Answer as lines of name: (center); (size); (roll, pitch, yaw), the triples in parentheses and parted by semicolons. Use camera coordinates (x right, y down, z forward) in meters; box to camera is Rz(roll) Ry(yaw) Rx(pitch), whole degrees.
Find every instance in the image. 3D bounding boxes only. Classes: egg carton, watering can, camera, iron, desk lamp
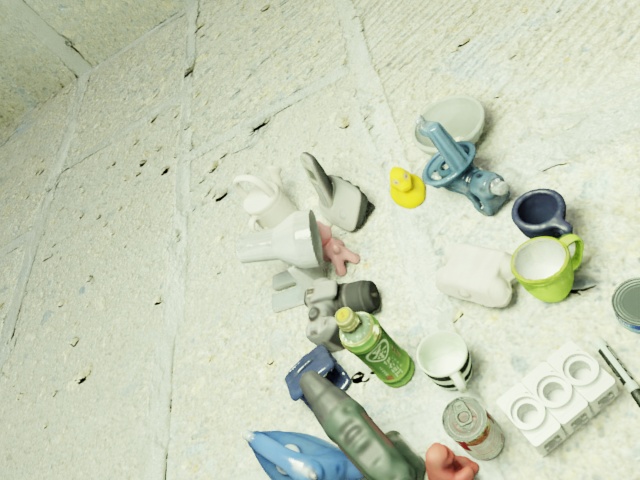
egg carton: (0.285, 0.065, 1.041); (0.149, 0.070, 0.107); (12, 64, 41)
watering can: (-0.134, -0.100, 1.379); (0.100, 0.195, 0.173); (-19, 48, 22)
camera: (0.043, 0.132, 1.136); (0.136, 0.101, 0.143); (-15, 49, 25)
iron: (-0.058, 0.375, 0.982); (0.257, 0.142, 0.119); (12, 64, 41)
desk lamp: (-0.064, 0.043, 1.200); (0.203, 0.214, 0.118); (-21, 47, 21)

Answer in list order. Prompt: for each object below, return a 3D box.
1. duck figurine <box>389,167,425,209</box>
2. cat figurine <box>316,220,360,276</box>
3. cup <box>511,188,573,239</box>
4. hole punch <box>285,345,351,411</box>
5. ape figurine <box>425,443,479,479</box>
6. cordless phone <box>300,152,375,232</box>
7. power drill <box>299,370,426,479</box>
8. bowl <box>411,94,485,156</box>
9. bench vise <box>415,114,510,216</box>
duck figurine: (0.180, -0.128, 1.258); (0.077, 0.086, 0.104); (-33, 44, 9)
cat figurine: (0.011, 0.004, 1.248); (0.067, 0.118, 0.127); (-46, 43, -5)
cup: (0.404, -0.025, 1.011); (0.092, 0.095, 0.117); (-43, 43, -2)
hole punch: (-0.016, 0.257, 1.084); (0.109, 0.091, 0.100); (-43, 43, -2)
ape figurine: (0.190, 0.340, 0.871); (0.076, 0.092, 0.077); (-36, 43, 6)
cordless phone: (0.027, -0.113, 1.282); (0.094, 0.186, 0.147); (-51, 44, -10)
power drill: (0.076, 0.314, 0.887); (0.075, 0.209, 0.228); (-46, 43, -5)
bowl: (0.293, -0.239, 1.276); (0.167, 0.075, 0.167); (-19, 48, 22)
bench vise: (0.277, -0.158, 1.116); (0.206, 0.220, 0.121); (13, 65, 41)
